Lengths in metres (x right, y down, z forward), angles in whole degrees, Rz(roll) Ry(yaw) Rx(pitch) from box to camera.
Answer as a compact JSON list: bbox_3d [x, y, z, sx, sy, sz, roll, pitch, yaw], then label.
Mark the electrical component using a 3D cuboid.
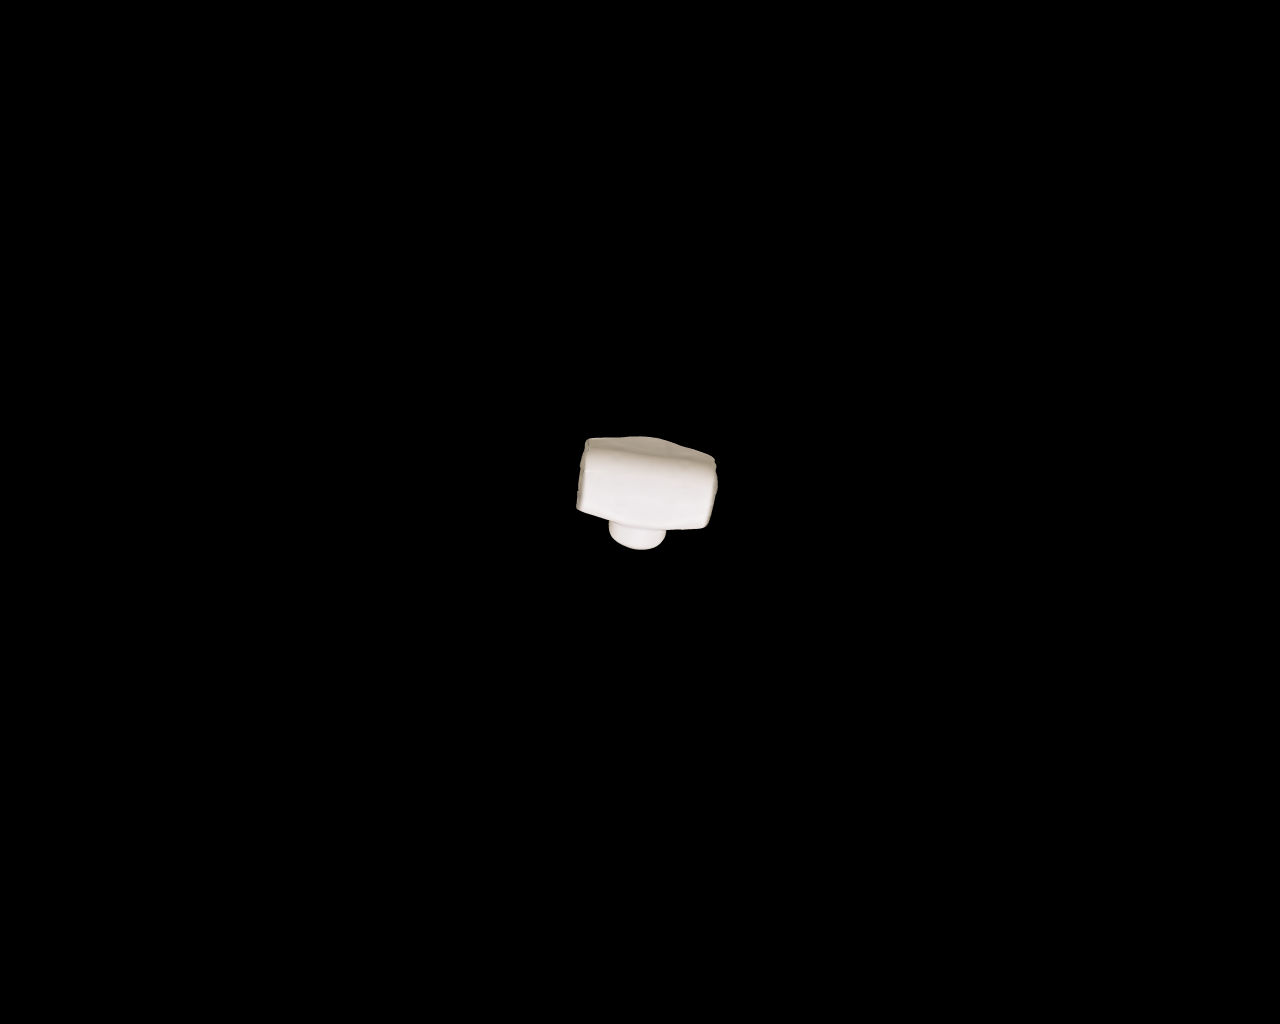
[{"bbox_3d":[0.001,-0.003,0.650,0.077,0.079,0.044,8,34,-5],"label":"electrical component"}]
